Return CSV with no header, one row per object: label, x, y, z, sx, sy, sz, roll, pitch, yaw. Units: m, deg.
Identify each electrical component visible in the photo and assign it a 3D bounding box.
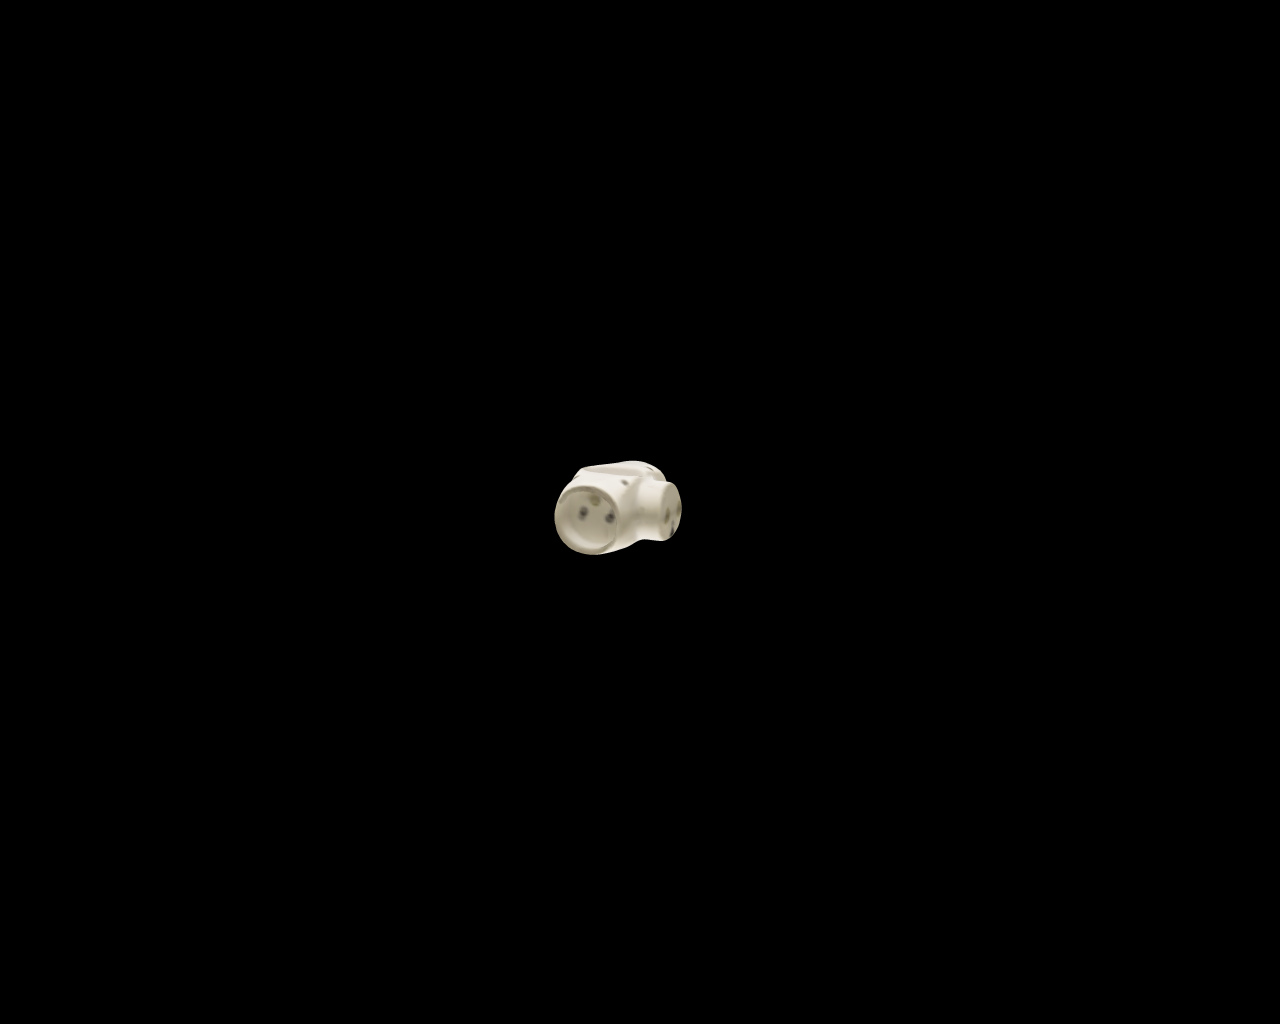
electrical component,0.001,-0.003,0.650,0.079,0.043,0.077,6,15,23
